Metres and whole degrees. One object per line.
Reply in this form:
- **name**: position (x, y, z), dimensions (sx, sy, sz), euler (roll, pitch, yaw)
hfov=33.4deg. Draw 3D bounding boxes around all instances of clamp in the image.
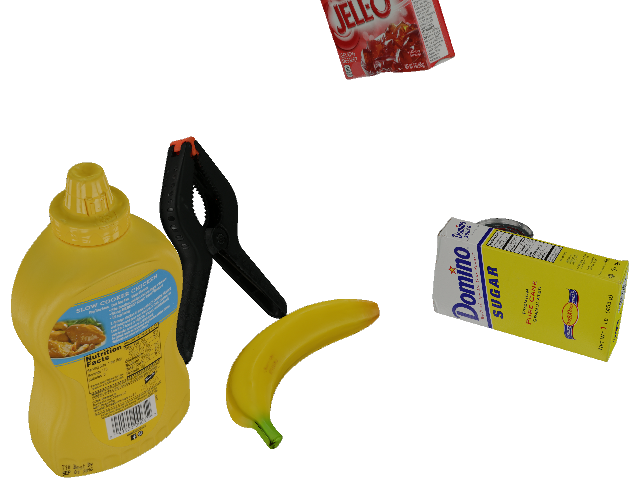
- **clamp**: position (-0.102, 0.004, 1.036), dimensions (0.036, 0.210, 0.164), euler (-9, 1, 37)

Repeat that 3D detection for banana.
- **banana**: position (-0.021, 0.091, 0.828), dimensions (0.070, 0.037, 0.197), euler (30, 38, 10)

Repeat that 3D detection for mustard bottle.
- **mustard bottle**: position (-0.122, 0.041, 0.592), dimensions (0.096, 0.192, 0.058), euler (-23, 45, -30)

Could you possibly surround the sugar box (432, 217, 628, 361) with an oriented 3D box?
- **sugar box**: position (0.195, 0.045, 1.009), dimensions (0.176, 0.093, 0.048), euler (13, 34, 21)

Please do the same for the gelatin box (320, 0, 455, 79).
- **gelatin box**: position (0.040, -0.148, 0.708), dimensions (0.030, 0.073, 0.089), euler (-30, 20, -32)

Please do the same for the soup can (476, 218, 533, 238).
- **soup can**: position (0.202, 0.035, 1.216), dimensions (0.068, 0.102, 0.068), euler (1, 27, -1)
